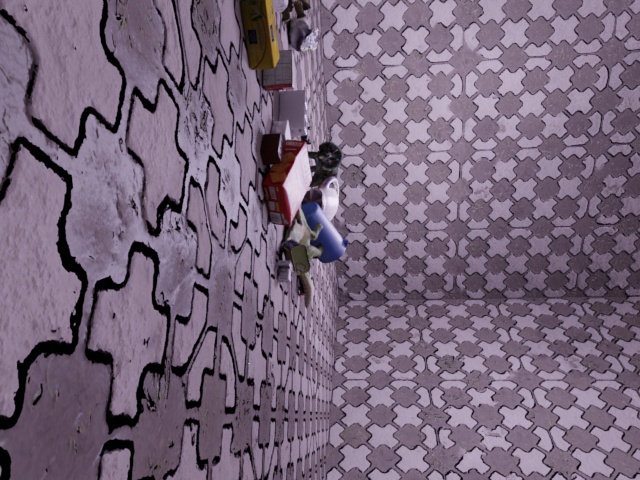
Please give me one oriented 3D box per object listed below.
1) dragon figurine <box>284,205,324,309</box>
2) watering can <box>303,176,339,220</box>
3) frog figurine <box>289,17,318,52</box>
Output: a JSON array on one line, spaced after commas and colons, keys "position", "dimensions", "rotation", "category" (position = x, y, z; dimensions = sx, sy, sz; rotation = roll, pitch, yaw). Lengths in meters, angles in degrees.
[{"position": [-0.082, 0.029, 1.856], "dimensions": [0.240, 0.122, 0.416], "rotation": [32, 52, -62], "category": "dragon figurine"}, {"position": [0.007, -0.116, 2.313], "dimensions": [0.225, 0.104, 0.345], "rotation": [-4, 108, -59], "category": "watering can"}, {"position": [-0.086, -0.835, 2.058], "dimensions": [0.161, 0.123, 0.135], "rotation": [52, 1, 22], "category": "frog figurine"}]
